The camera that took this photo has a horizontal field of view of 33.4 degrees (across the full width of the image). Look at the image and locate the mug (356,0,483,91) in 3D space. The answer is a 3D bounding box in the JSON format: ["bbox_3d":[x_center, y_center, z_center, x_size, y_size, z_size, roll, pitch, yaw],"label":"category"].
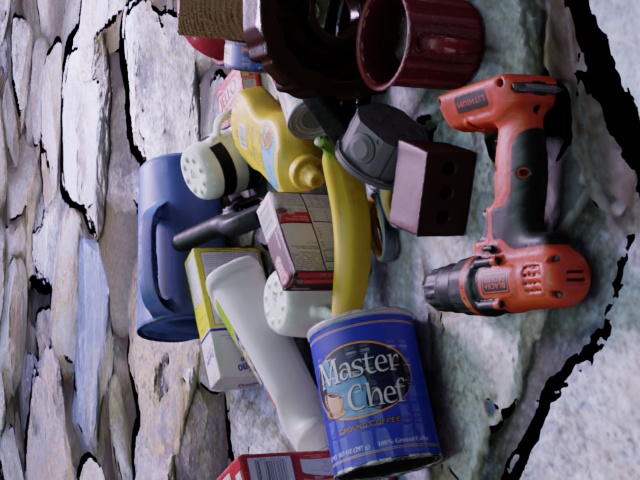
[{"bbox_3d":[0.094,-0.172,0.927,0.117,0.081,0.093,23,110,61],"label":"mug"}]

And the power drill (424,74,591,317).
[{"bbox_3d":[0.140,-0.031,0.866,0.185,0.057,0.187,-11,83,59],"label":"power drill"}]

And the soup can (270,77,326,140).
[{"bbox_3d":[-0.017,-0.168,1.161,0.069,0.068,0.102,-59,40,45],"label":"soup can"}]

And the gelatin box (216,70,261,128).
[{"bbox_3d":[-0.105,-0.178,1.375,0.089,0.030,0.073,-38,57,57],"label":"gelatin box"}]

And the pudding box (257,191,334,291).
[{"bbox_3d":[-0.007,0.001,1.119,0.039,0.089,0.113,-58,40,44],"label":"pudding box"}]

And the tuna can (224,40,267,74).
[{"bbox_3d":[-0.069,-0.215,1.246,0.086,0.086,0.034,29,117,60],"label":"tuna can"}]

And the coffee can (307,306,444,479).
[{"bbox_3d":[0.050,0.144,0.990,0.103,0.102,0.140,-43,52,55],"label":"coffee can"}]

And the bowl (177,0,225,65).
[{"bbox_3d":[-0.154,-0.320,1.446,0.162,0.055,0.162,1,91,64],"label":"bowl"}]

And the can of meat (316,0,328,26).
[{"bbox_3d":[-0.028,-0.285,1.197,0.084,0.057,0.102,-169,81,-65],"label":"can of meat"}]

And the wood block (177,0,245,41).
[{"bbox_3d":[-0.120,-0.289,1.265,0.206,0.090,0.090,-111,24,-75],"label":"wood block"}]

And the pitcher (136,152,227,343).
[{"bbox_3d":[-0.188,0.008,1.425,0.149,0.144,0.243,138,129,-60],"label":"pitcher"}]

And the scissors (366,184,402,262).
[{"bbox_3d":[0.057,-0.079,1.067,0.096,0.016,0.202,137,128,-63],"label":"scissors"}]

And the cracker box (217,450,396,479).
[{"bbox_3d":[-0.038,0.285,1.097,0.214,0.164,0.072,-54,42,49],"label":"cracker box"}]

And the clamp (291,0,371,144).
[{"bbox_3d":[-0.002,-0.192,1.063,0.036,0.164,0.210,-14,86,44],"label":"clamp"}]

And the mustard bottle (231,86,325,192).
[{"bbox_3d":[-0.043,-0.103,1.219,0.192,0.058,0.096,-135,36,-54],"label":"mustard bottle"}]

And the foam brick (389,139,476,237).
[{"bbox_3d":[0.100,-0.047,0.949,0.051,0.052,0.078,30,117,60],"label":"foam brick"}]

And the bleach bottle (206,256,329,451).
[{"bbox_3d":[-0.044,0.143,1.180,0.251,0.068,0.102,59,169,29],"label":"bleach bottle"}]

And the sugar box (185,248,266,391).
[{"bbox_3d":[-0.103,0.094,1.302,0.048,0.093,0.176,-51,46,52],"label":"sugar box"}]

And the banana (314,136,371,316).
[{"bbox_3d":[0.023,-0.009,1.054,0.037,0.069,0.198,2,105,41],"label":"banana"}]

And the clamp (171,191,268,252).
[{"bbox_3d":[-0.110,-0.023,1.311,0.039,0.120,0.172,54,156,-16],"label":"clamp"}]
